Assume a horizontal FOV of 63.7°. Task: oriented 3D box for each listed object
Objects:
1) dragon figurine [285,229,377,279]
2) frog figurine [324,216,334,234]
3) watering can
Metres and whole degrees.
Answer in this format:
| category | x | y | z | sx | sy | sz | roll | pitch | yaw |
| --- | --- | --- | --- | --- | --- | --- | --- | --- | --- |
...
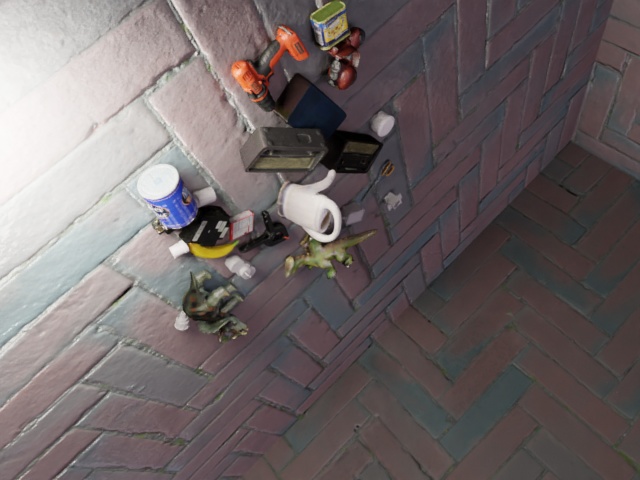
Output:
| category | x | y | z | sx | sy | sz | roll | pitch | yaw |
| --- | --- | --- | --- | --- | --- | --- | --- | --- | --- |
| dragon figurine | 0.032 | 0.020 | 2.012 | 0.412 | 0.124 | 0.238 | -38 | 142 | -6 |
| frog figurine | 0.006 | -0.094 | 1.876 | 0.163 | 0.123 | 0.134 | -72 | 163 | -44 |
| watering can | -0.031 | -0.125 | 1.634 | 0.106 | 0.225 | 0.339 | -53 | 156 | -34 |
